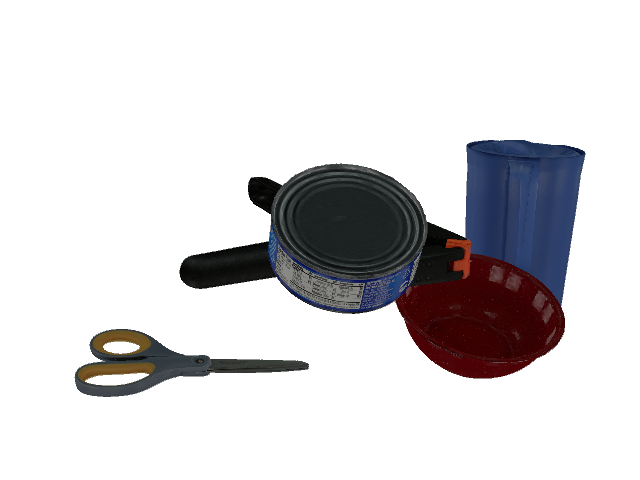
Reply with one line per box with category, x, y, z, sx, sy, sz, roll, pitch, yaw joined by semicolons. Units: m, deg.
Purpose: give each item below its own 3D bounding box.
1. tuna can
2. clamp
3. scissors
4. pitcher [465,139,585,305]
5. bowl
tuna can;0.014;-0.001;0.589;0.086;0.086;0.034;0;-43;-9
clamp;0.012;-0.004;0.832;0.210;0.036;0.164;4;29;8
scissors;-0.120;0.102;0.957;0.201;0.016;0.096;-7;32;-18
pitcher;0.225;0.008;1.228;0.149;0.243;0.145;-6;16;-33
bowl;0.145;0.080;1.009;0.162;0.055;0.162;6;35;-4
